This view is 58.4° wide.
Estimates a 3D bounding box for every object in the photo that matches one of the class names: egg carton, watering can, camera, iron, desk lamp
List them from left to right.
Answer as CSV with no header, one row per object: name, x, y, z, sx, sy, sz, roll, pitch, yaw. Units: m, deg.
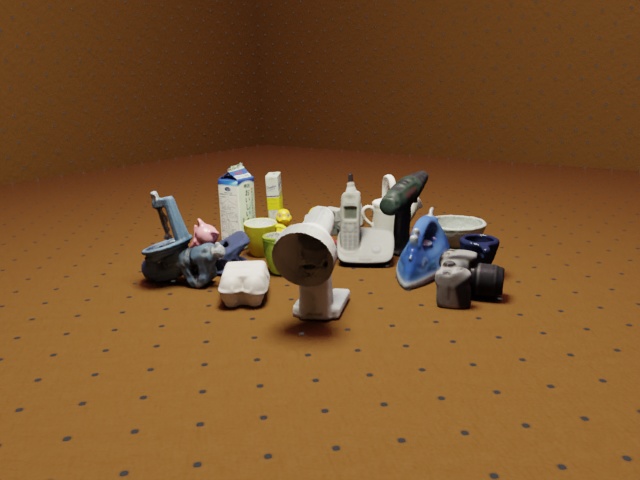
egg carton,-0.164,0.093,1.254,0.107,0.069,0.150,-2,16,-4
desk lamp,-0.011,0.049,1.136,0.117,0.214,0.203,3,16,13
watering can,0.209,-0.094,1.664,0.173,0.194,0.100,-10,18,-29
iron,0.244,0.013,1.382,0.118,0.141,0.259,5,17,21
camera,0.321,0.078,1.222,0.136,0.101,0.143,4,17,18

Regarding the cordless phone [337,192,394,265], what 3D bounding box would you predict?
cordless phone,0.116,-0.030,1.460,0.147,0.185,0.094,0,16,4

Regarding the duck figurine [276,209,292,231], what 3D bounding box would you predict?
duck figurine,-0.110,-0.053,1.735,0.077,0.086,0.104,-3,16,-7

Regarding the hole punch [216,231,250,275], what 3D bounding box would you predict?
hole punch,-0.228,0.030,1.443,0.101,0.091,0.108,-7,17,-20

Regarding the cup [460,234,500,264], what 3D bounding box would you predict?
cup,0.377,0.044,1.351,0.091,0.095,0.117,-1,16,0

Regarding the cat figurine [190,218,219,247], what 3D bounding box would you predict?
cat figurine,-0.309,-0.004,1.517,0.067,0.118,0.127,-10,18,-28

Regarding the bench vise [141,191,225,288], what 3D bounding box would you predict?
bench vise,-0.321,-0.006,1.338,0.207,0.220,0.121,-1,16,-1

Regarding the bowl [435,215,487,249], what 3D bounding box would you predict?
bowl,0.378,-0.017,1.602,0.167,0.075,0.167,-1,16,1

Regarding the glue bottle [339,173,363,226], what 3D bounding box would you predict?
glue bottle,0.100,-0.128,1.826,0.078,0.173,0.037,-4,16,-10

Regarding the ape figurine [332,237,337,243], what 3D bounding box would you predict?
ape figurine,0.014,0.005,1.512,0.077,0.092,0.076,1,16,7

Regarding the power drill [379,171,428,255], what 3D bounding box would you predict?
power drill,0.234,-0.072,1.560,0.075,0.208,0.230,9,19,31
